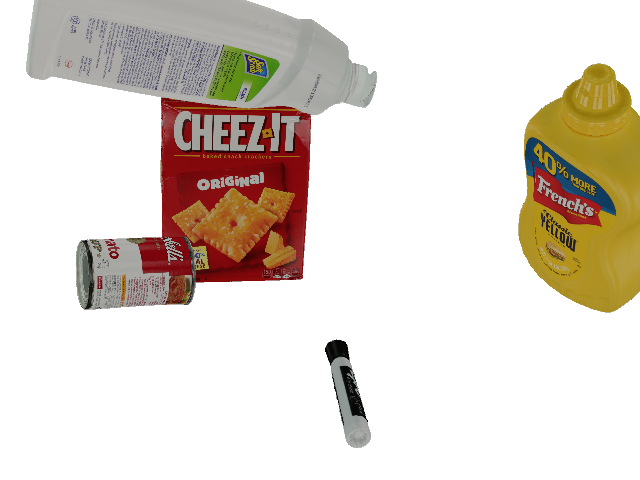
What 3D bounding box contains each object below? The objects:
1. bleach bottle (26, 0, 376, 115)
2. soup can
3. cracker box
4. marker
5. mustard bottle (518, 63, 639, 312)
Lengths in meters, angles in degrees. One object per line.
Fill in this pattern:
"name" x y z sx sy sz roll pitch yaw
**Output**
"bleach bottle" -0.083 -0.138 0.790 0.250 0.068 0.103 13 -34 -12
"soup can" -0.179 0.031 1.026 0.102 0.068 0.069 -2 1 -24
"cracker box" -0.097 -0.060 1.193 0.164 0.214 0.072 0 24 -9
"marker" 0.020 0.115 0.830 0.020 0.020 0.121 0 29 -8
"mustard bottle" 0.175 -0.039 0.700 0.058 0.191 0.096 -32 54 -17
